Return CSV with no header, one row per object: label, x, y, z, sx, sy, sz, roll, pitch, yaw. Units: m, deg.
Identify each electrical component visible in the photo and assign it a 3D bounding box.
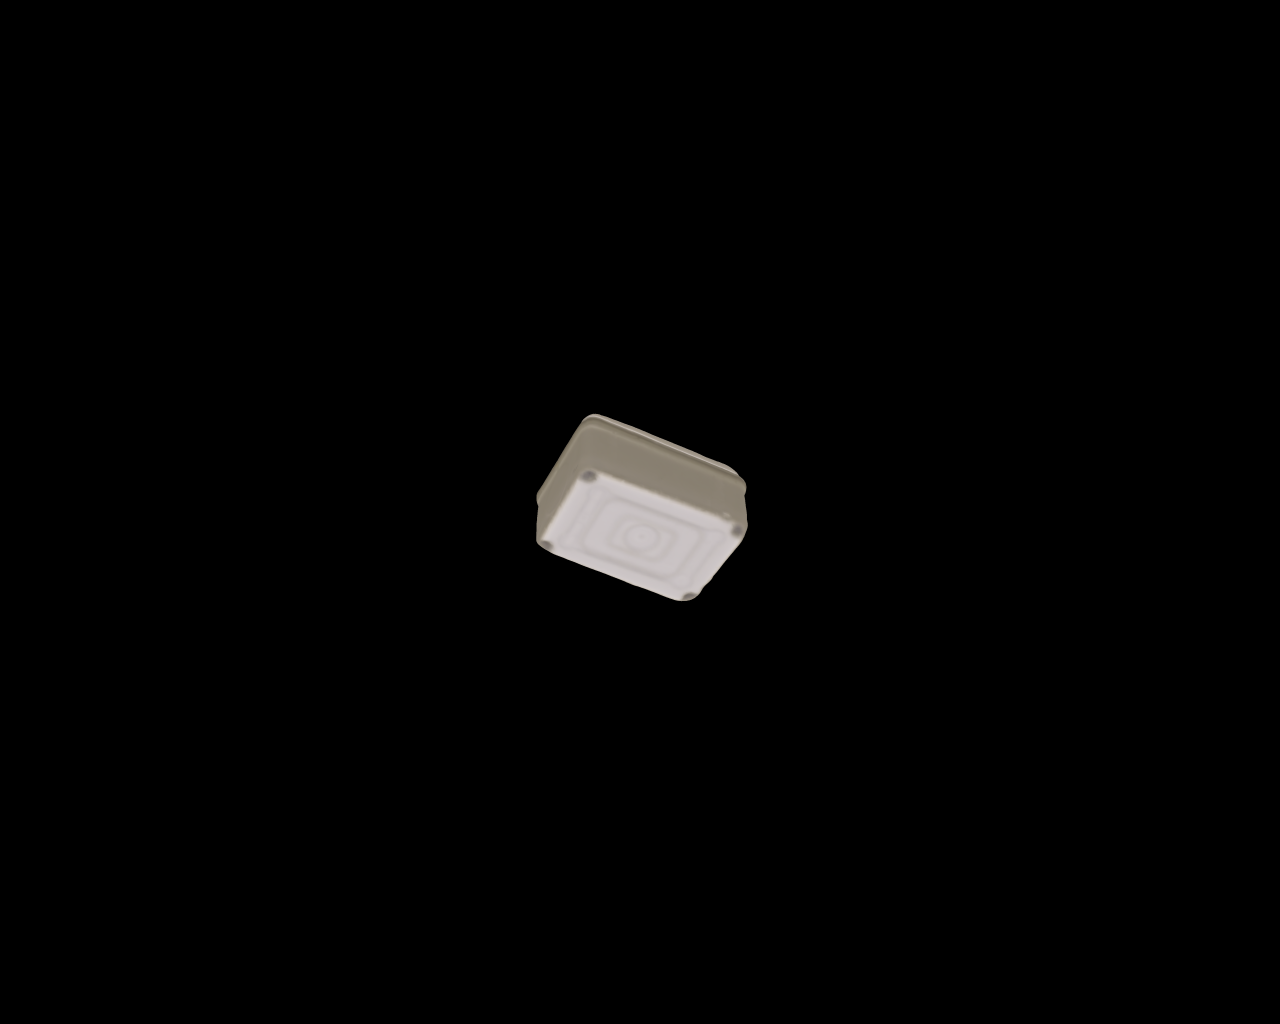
electrical component,0.001,-0.003,0.650,0.113,0.078,0.057,22,38,-18
